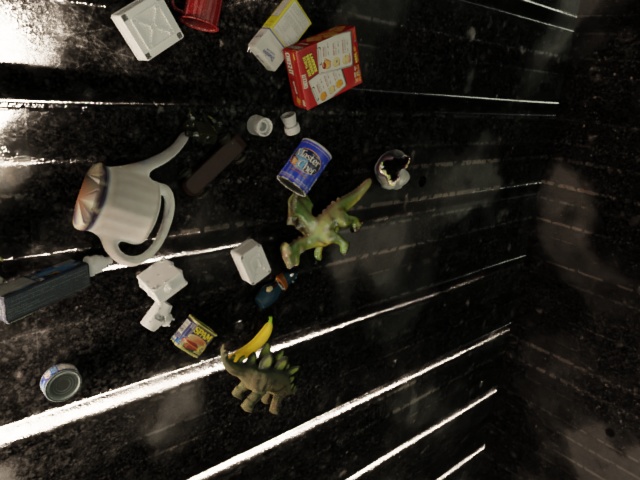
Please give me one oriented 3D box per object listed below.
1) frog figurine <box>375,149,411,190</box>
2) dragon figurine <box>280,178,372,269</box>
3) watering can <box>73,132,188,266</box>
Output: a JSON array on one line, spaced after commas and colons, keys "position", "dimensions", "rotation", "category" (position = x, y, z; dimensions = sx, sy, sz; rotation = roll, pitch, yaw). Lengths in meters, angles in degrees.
[{"position": [0.254, -0.241, 1.792], "dimensions": [0.159, 0.123, 0.137], "rotation": [13, 89, -81], "category": "frog figurine"}, {"position": [0.005, -0.081, 1.609], "dimensions": [0.239, 0.122, 0.416], "rotation": [39, 69, -36], "category": "dragon figurine"}, {"position": [-0.430, -0.117, 1.186], "dimensions": [0.223, 0.104, 0.350], "rotation": [21, 78, -44], "category": "watering can"}]
